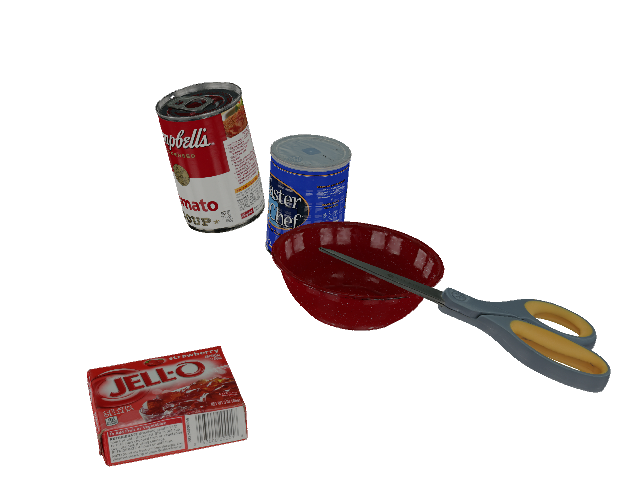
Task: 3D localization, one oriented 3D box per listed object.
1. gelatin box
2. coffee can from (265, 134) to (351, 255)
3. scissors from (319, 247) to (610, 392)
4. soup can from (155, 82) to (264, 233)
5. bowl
[{"bbox_3d":[-0.096,0.100,0.661,0.089,0.030,0.073,-8,25,-14],"label":"gelatin box"},{"bbox_3d":[-0.017,-0.053,1.376,0.103,0.140,0.103,4,28,-2],"label":"coffee can"},{"bbox_3d":[0.103,0.040,0.716,0.202,0.016,0.096,29,26,18],"label":"scissors"},{"bbox_3d":[-0.086,-0.066,0.845,0.068,0.102,0.068,-8,29,5],"label":"soup can"},{"bbox_3d":[0.032,0.039,1.000,0.162,0.055,0.162,5,24,-2],"label":"bowl"}]
